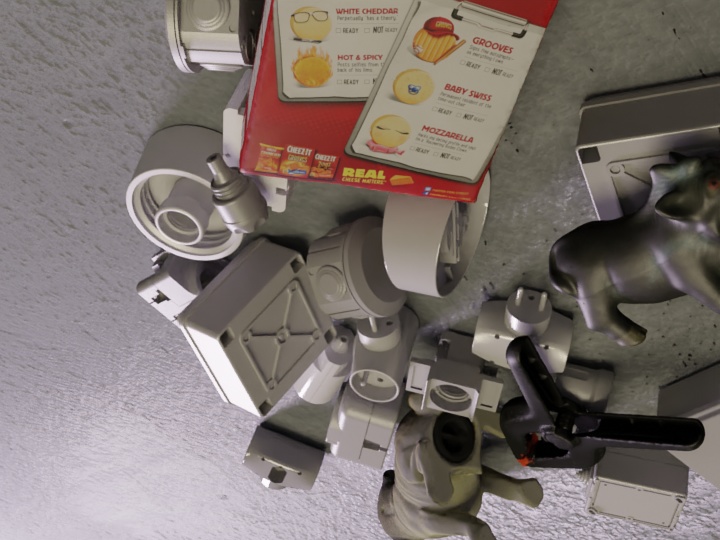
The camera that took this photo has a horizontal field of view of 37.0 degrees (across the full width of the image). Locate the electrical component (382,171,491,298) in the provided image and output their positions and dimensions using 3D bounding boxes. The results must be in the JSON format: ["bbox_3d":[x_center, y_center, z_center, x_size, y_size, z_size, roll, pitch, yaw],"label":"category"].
[{"bbox_3d":[0.058,-0.029,0.792,0.064,0.099,0.099,5,137,25],"label":"electrical component"}]

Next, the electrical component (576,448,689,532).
[{"bbox_3d":[0.246,0.188,0.978,0.096,0.061,0.061,11,138,10],"label":"electrical component"}]

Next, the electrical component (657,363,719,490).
[{"bbox_3d":[0.321,0.129,0.891,0.109,0.056,0.109,36,136,-19],"label":"electrical component"}]

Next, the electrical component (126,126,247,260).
[{"bbox_3d":[-0.135,-0.055,0.862,0.108,0.060,0.108,11,138,10],"label":"electrical component"}]

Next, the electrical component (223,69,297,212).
[{"bbox_3d":[-0.069,-0.097,0.795,0.050,0.055,0.089,15,139,5],"label":"electrical component"}]

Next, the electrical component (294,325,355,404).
[{"bbox_3d":[-0.029,0.084,0.984,0.043,0.043,0.081,25,138,-6],"label":"electrical component"}]

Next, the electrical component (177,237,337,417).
[{"bbox_3d":[-0.085,0.048,0.912,0.056,0.108,0.108,19,145,38],"label":"electrical component"}]

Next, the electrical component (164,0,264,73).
[{"bbox_3d":[-0.095,-0.170,0.710,0.051,0.080,0.080,5,137,9],"label":"electrical component"}]

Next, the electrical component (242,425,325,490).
[{"bbox_3d":[-0.085,0.207,1.136,0.077,0.043,0.079,22,139,-3],"label":"electrical component"}]

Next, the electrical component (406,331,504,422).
[{"bbox_3d":[0.084,0.090,0.932,0.081,0.063,0.042,14,137,6],"label":"electrical component"}]

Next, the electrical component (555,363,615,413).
[{"bbox_3d":[0.191,0.101,0.923,0.046,0.040,0.040,15,139,12],"label":"electrical component"}]

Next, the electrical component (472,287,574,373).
[{"bbox_3d":[0.135,0.043,0.878,0.077,0.043,0.079,12,137,8],"label":"electrical component"}]

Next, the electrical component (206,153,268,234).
[{"bbox_3d":[-0.092,-0.057,0.776,0.035,0.035,0.061,-7,130,27],"label":"electrical component"}]

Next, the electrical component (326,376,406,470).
[{"bbox_3d":[0.004,0.142,1.025,0.059,0.053,0.095,16,139,3],"label":"electrical component"}]

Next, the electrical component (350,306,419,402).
[{"bbox_3d":[0.018,0.058,0.912,0.044,0.077,0.079,4,136,18],"label":"electrical component"}]

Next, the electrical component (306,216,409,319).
[{"bbox_3d":[0.000,0.000,0.857,0.051,0.080,0.080,-12,130,37],"label":"electrical component"}]

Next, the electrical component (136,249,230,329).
[{"bbox_3d":[-0.141,0.019,0.951,0.056,0.050,0.089,-25,123,39],"label":"electrical component"}]

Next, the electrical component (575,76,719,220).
[{"bbox_3d":[0.211,-0.067,0.722,0.109,0.056,0.108,-6,133,26],"label":"electrical component"}]
